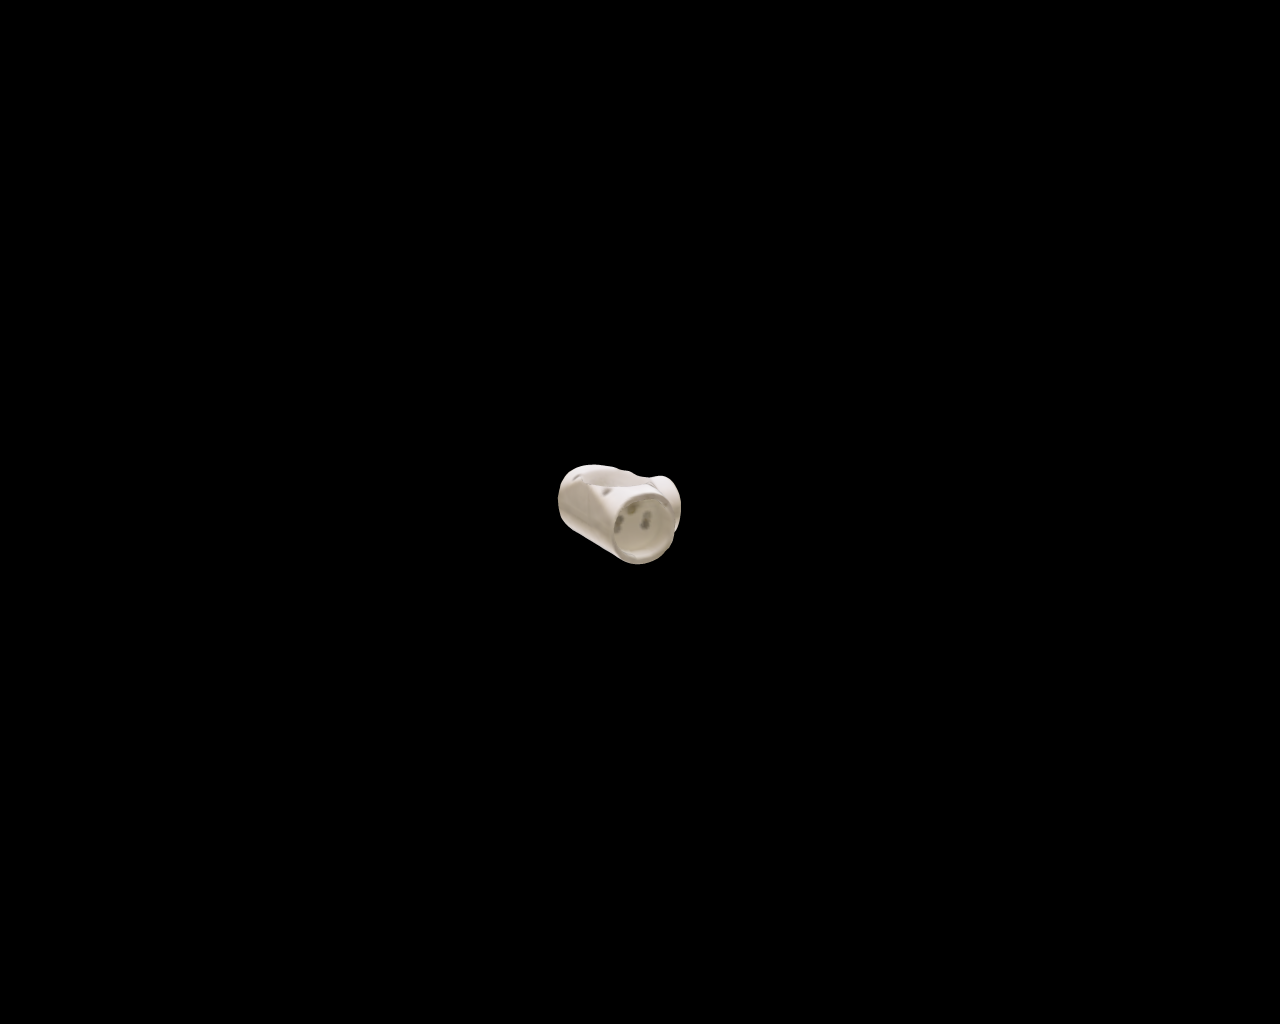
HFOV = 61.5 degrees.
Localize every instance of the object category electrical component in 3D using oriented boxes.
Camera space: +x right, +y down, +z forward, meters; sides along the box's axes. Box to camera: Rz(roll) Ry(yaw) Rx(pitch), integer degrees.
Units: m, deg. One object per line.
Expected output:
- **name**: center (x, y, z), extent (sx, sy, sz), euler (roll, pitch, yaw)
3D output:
- **electrical component**: center (0.001, -0.003, 0.650), extent (0.079, 0.044, 0.077), euler (-8, 18, -26)
